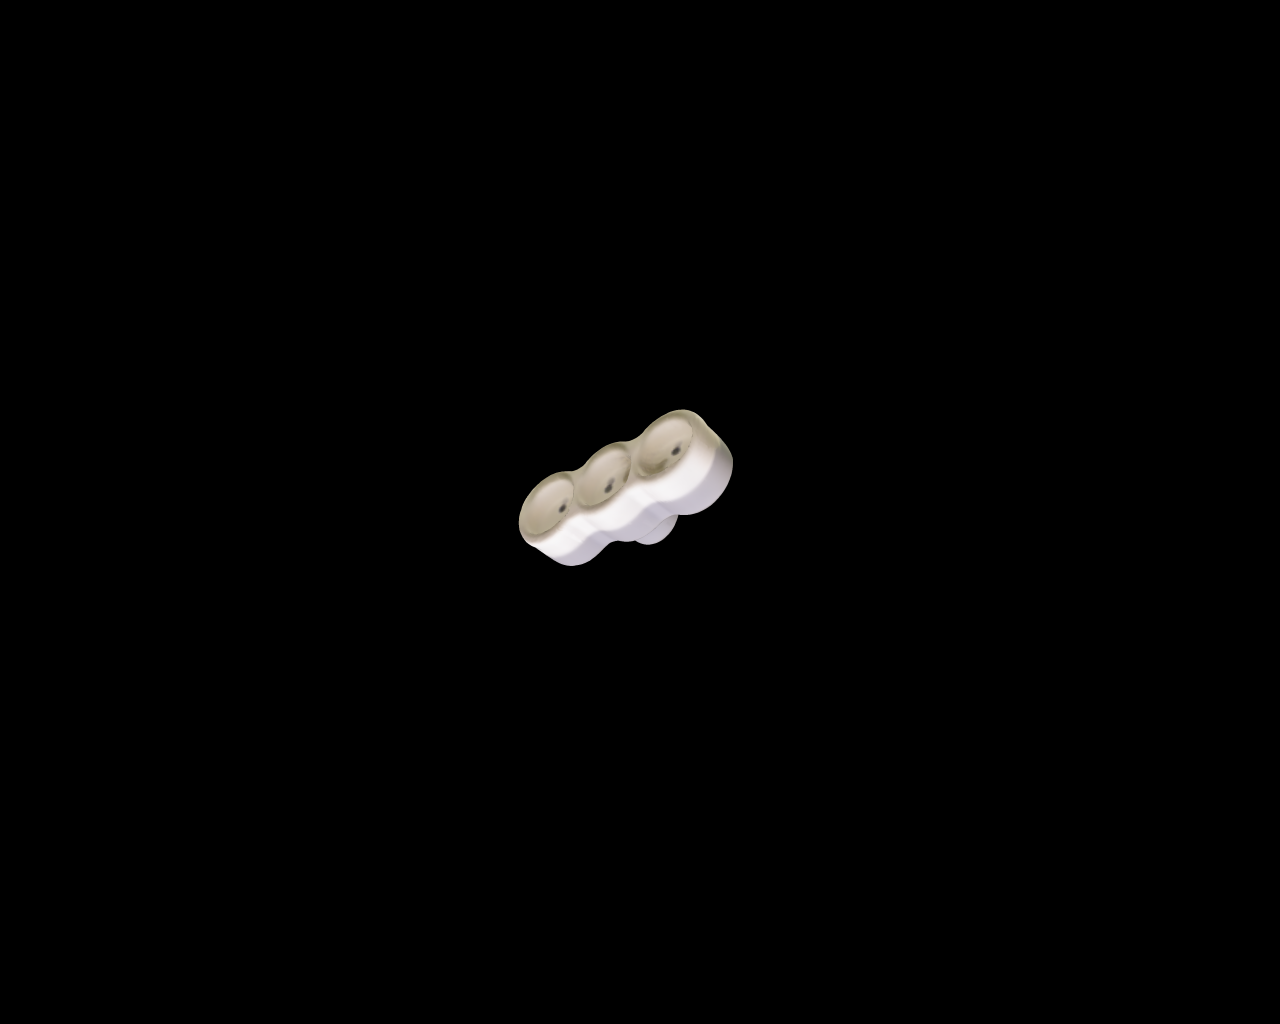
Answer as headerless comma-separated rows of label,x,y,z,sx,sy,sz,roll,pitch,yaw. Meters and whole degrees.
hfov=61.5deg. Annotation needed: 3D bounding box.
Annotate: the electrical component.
electrical component,0.001,-0.003,0.650,0.138,0.052,0.073,-25,-45,28
